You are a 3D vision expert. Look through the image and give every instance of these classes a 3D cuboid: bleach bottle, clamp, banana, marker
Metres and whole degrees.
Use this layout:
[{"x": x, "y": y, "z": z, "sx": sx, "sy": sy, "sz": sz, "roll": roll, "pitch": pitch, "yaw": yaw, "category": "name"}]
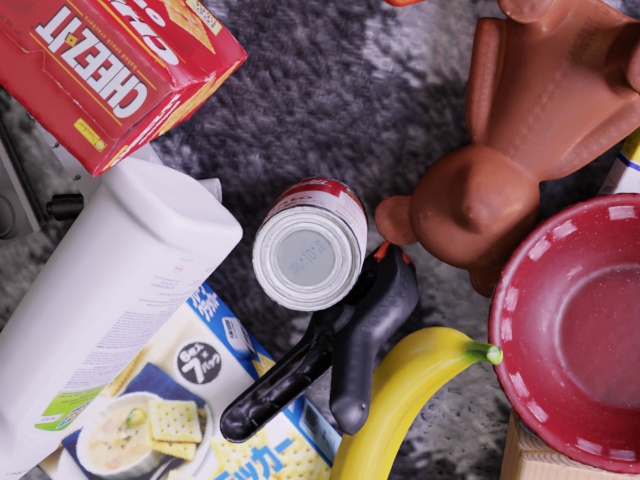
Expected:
[{"x": -0.156, "y": 0.067, "z": 0.641, "sx": 0.068, "sy": 0.102, "sz": 0.251, "roll": 45, "pitch": 102, "yaw": 20, "category": "bleach bottle"}, {"x": 0.006, "y": 0.067, "z": 0.680, "sx": 0.120, "sy": 0.171, "sz": 0.039, "roll": -14, "pitch": 117, "yaw": 36, "category": "clamp"}, {"x": 0.042, "y": 0.124, "z": 0.669, "sx": 0.037, "sy": 0.070, "sz": 0.198, "roll": 17, "pitch": 115, "yaw": -24, "category": "banana"}, {"x": -0.128, "y": -0.027, "z": 0.728, "sx": 0.121, "sy": 0.020, "sz": 0.020, "roll": -5, "pitch": 103, "yaw": 6, "category": "marker"}]

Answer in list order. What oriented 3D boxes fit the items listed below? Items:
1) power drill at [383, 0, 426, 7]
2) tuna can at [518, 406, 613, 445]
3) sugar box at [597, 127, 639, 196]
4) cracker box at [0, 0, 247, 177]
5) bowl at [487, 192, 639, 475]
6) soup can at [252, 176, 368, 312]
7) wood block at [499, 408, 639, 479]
[{"x": 0.079, "y": -0.246, "z": 0.639, "sx": 0.184, "sy": 0.057, "sz": 0.187, "roll": -15, "pitch": 98, "yaw": 13, "category": "power drill"}, {"x": 0.175, "y": 0.112, "z": 0.699, "sx": 0.086, "sy": 0.086, "sz": 0.034, "roll": 9, "pitch": 102, "yaw": 3, "category": "tuna can"}, {"x": 0.244, "y": -0.056, "z": 0.674, "sx": 0.093, "sy": 0.048, "sz": 0.176, "roll": 25, "pitch": 108, "yaw": -1, "category": "sugar box"}, {"x": -0.134, "y": -0.133, "z": 0.603, "sx": 0.164, "sy": 0.213, "sz": 0.072, "roll": 45, "pitch": 103, "yaw": -6, "category": "cracker box"}, {"x": 0.183, "y": 0.056, "z": 0.632, "sx": 0.162, "sy": 0.055, "sz": 0.162, "roll": -3, "pitch": 81, "yaw": 17, "category": "bowl"}, {"x": -0.004, "y": 0.001, "z": 0.681, "sx": 0.068, "sy": 0.102, "sz": 0.068, "roll": 1, "pitch": 103, "yaw": 5, "category": "soup can"}, {"x": 0.161, "y": 0.231, "z": 0.726, "sx": 0.091, "sy": 0.090, "sz": 0.206, "roll": 8, "pitch": 104, "yaw": 4, "category": "wood block"}]
